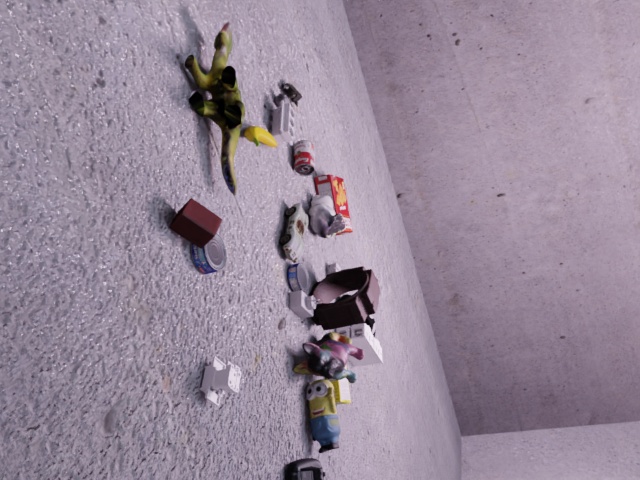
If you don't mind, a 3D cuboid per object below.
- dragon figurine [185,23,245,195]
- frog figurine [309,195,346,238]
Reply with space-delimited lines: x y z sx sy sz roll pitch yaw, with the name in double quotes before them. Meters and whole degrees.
"dragon figurine" -0.216 -0.320 1.250 0.245 0.122 0.408 -46 130 -78
"frog figurine" 0.005 -0.088 1.742 0.162 0.122 0.136 46 12 31
